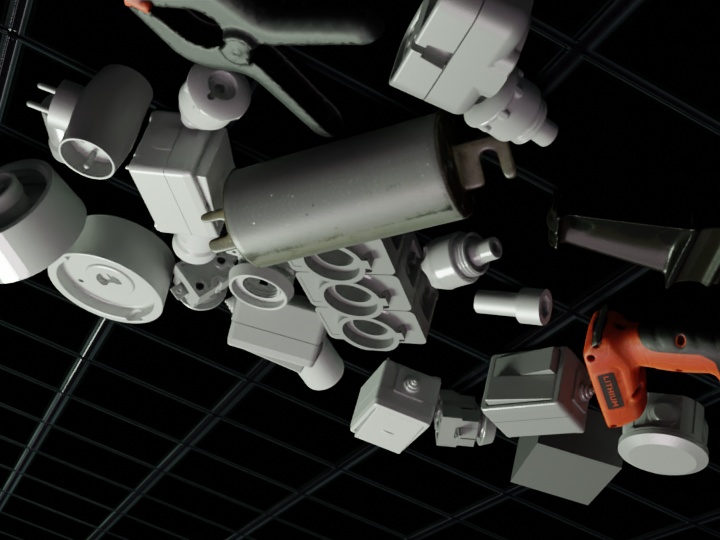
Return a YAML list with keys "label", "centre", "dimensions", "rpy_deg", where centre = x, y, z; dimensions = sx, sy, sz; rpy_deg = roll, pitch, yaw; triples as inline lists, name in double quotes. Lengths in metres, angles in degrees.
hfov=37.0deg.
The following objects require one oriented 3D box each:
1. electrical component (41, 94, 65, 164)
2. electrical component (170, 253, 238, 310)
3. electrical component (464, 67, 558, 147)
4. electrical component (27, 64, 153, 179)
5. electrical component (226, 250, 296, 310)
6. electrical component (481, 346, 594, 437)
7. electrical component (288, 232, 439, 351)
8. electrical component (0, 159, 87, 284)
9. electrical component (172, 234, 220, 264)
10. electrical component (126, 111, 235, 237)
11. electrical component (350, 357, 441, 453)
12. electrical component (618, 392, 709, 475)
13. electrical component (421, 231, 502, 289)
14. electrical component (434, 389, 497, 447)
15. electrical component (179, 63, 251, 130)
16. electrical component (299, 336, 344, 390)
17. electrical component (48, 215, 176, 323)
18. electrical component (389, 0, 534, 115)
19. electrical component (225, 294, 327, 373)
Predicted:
- label: "electrical component"
  centre: [-0.227, -0.113, 0.843]
  dimensions: [0.040, 0.040, 0.046]
  rpy_deg: [9, 141, 12]
- label: "electrical component"
  centre: [-0.141, 0.008, 0.971]
  dimensions: [0.048, 0.066, 0.055]
  rpy_deg: [53, 155, 8]
- label: "electrical component"
  centre: [0.102, -0.103, 0.702]
  dimensions: [0.062, 0.048, 0.048]
  rpy_deg: [29, 146, -29]
- label: "electrical component"
  centre: [-0.204, -0.116, 0.792]
  dimensions: [0.079, 0.077, 0.044]
  rpy_deg: [20, 147, -4]
- label: "electrical component"
  centre: [-0.079, -0.003, 0.922]
  dimensions: [0.078, 0.057, 0.058]
  rpy_deg: [17, 147, 0]
- label: "electrical component"
  centre: [0.164, 0.108, 0.971]
  dimensions: [0.096, 0.061, 0.061]
  rpy_deg: [-11, 138, 37]
- label: "electrical component"
  centre: [0.000, 0.000, 0.885]
  dimensions: [0.089, 0.061, 0.150]
  rpy_deg: [2, 144, 22]
- label: "electrical component"
  centre: [-0.295, -0.048, 0.912]
  dimensions: [0.108, 0.108, 0.060]
  rpy_deg: [-1, 137, 26]
- label: "electrical component"
  centre: [-0.138, -0.034, 0.920]
  dimensions: [0.040, 0.040, 0.046]
  rpy_deg: [20, 141, -5]
- label: "electrical component"
  centre: [-0.130, -0.070, 0.841]
  dimensions: [0.061, 0.061, 0.096]
  rpy_deg: [7, 146, 16]
- label: "electrical component"
  centre: [0.036, 0.136, 1.072]
  dimensions: [0.062, 0.061, 0.096]
  rpy_deg: [22, 147, -8]
- label: "electrical component"
  centre: [0.282, 0.152, 0.994]
  dimensions: [0.080, 0.051, 0.080]
  rpy_deg: [12, 147, 8]
- label: "electrical component"
  centre: [0.083, -0.010, 0.849]
  dimensions: [0.062, 0.043, 0.043]
  rpy_deg: [-18, 134, 40]
- label: "electrical component"
  centre: [0.105, 0.148, 1.066]
  dimensions: [0.055, 0.066, 0.048]
  rpy_deg: [6, 121, -4]
- label: "electrical component"
  centre: [-0.110, -0.121, 0.774]
  dimensions: [0.048, 0.048, 0.062]
  rpy_deg: [30, 152, -19]
- label: "electrical component"
  centre: [-0.050, 0.077, 1.040]
  dimensions: [0.043, 0.043, 0.081]
  rpy_deg: [0, 143, 25]
- label: "electrical component"
  centre: [-0.221, -0.006, 0.979]
  dimensions: [0.108, 0.060, 0.108]
  rpy_deg: [12, 147, 8]
- label: "electrical component"
  centre: [0.064, -0.142, 0.651]
  dimensions: [0.059, 0.053, 0.095]
  rpy_deg: [23, 147, -9]
- label: "electrical component"
  centre: [-0.078, 0.050, 0.974]
  dimensions: [0.096, 0.061, 0.061]
  rpy_deg: [16, -173, 2]
